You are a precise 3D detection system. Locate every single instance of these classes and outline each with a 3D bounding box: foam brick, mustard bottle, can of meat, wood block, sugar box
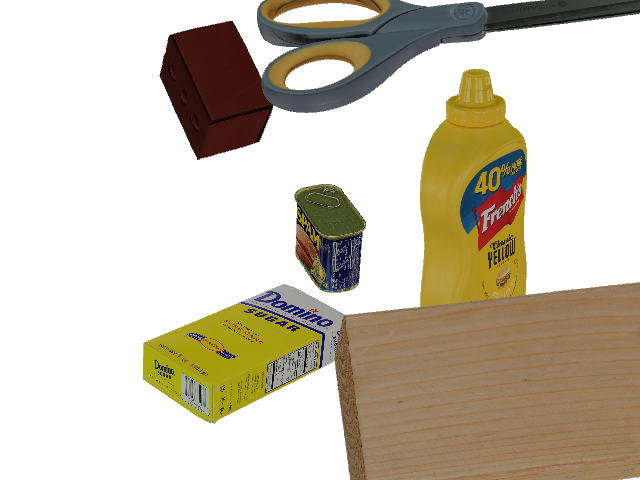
[{"bbox_3d":[-0.076,-0.109,0.767,0.051,0.078,0.053,-18,-20,-23],"label":"foam brick"},{"bbox_3d":[0.111,-0.028,0.768,0.096,0.192,0.058,-25,32,-38],"label":"mustard bottle"},{"bbox_3d":[0.008,-0.001,1.211,0.057,0.084,0.102,-12,38,-19],"label":"can of meat"},{"bbox_3d":[0.116,0.082,0.568,0.206,0.091,0.090,-6,-21,-5],"label":"wood block"},{"bbox_3d":[-0.062,0.096,0.957,0.093,0.048,0.175,26,35,35],"label":"sugar box"}]

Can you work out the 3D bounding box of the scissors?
[{"bbox_3d":[0.058,-0.092,0.508,0.202,0.096,0.016,8,-38,20],"label":"scissors"}]
